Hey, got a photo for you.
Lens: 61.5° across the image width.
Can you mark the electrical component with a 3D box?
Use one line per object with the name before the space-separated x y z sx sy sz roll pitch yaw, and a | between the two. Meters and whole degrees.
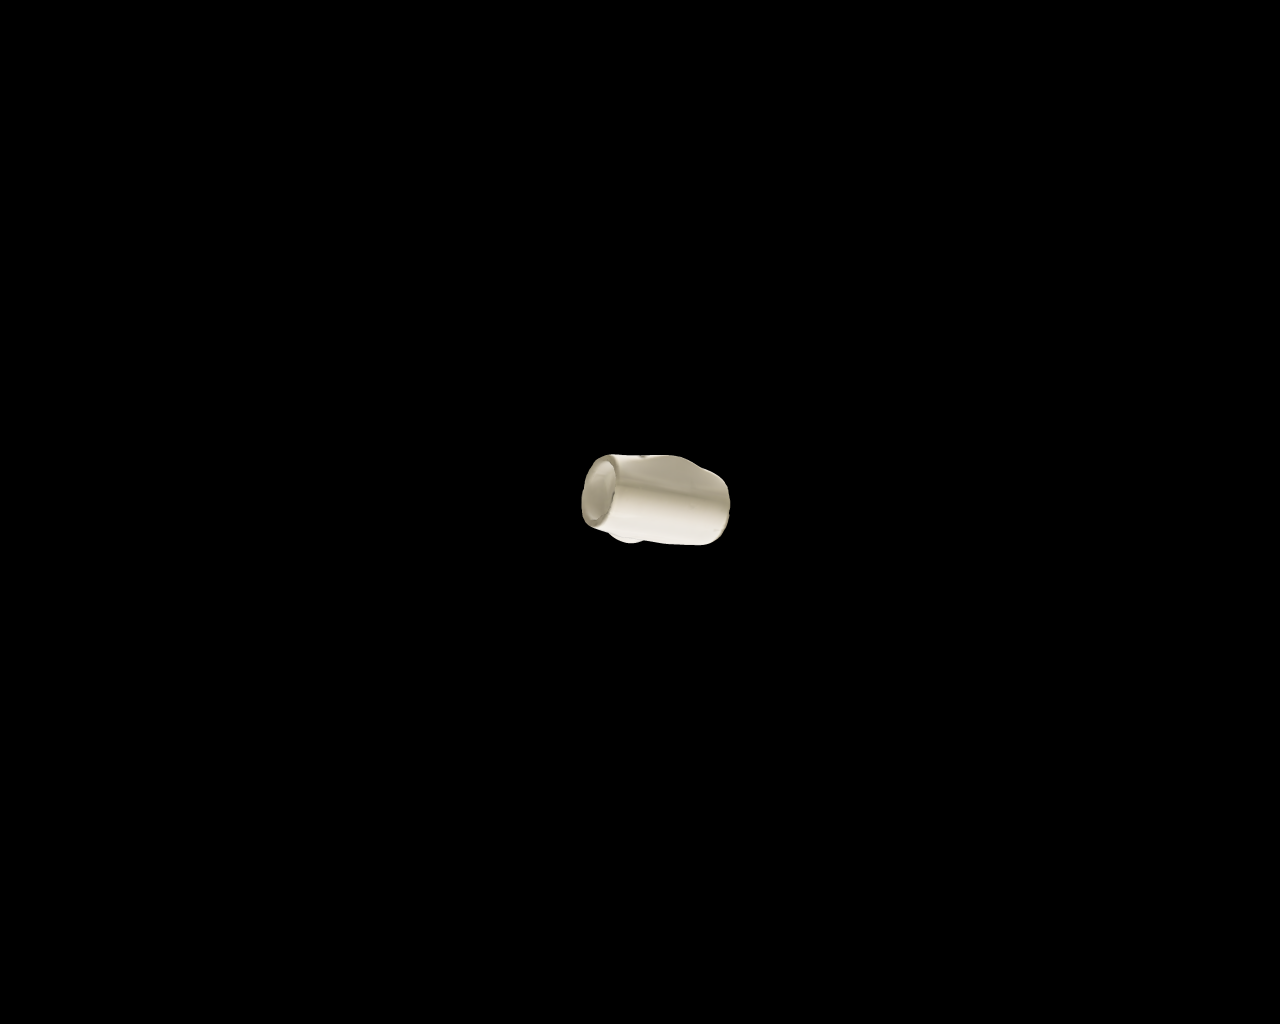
electrical component | 0.001 -0.003 0.650 0.077 0.043 0.079 9 -19 -29
